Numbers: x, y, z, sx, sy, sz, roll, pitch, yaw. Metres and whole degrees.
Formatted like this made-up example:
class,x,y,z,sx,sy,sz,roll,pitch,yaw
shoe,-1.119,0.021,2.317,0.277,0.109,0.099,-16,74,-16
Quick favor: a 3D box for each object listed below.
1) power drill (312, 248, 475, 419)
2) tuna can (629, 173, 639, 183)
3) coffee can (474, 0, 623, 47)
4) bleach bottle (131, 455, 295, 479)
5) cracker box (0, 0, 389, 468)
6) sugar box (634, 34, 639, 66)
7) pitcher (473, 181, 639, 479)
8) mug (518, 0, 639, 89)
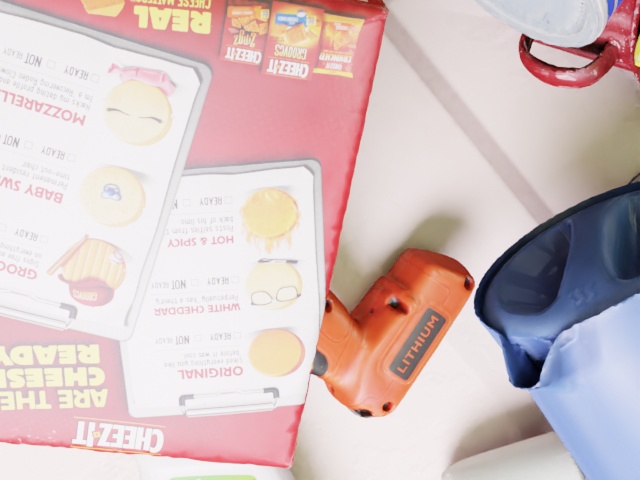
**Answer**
class,x,y,z,sx,sy,sz,roll,pitch,yaw
power drill,-0.004,0.001,0.575,0.187,0.057,0.184,34,91,-30
tuna can,0.223,-0.006,0.652,0.086,0.034,0.086,-1,98,-10
coffee can,0.128,-0.177,0.499,0.102,0.103,0.140,39,84,-13
bleach bottle,-0.043,0.167,0.616,0.102,0.068,0.251,-16,98,-8
cracker box,-0.075,-0.016,0.454,0.164,0.072,0.214,8,113,-9
sugar box,0.232,-0.107,0.582,0.175,0.048,0.093,18,96,-52
pitcher,0.201,0.091,0.568,0.149,0.145,0.243,-30,107,9
mug,0.153,-0.130,0.581,0.117,0.082,0.093,-54,143,-13
